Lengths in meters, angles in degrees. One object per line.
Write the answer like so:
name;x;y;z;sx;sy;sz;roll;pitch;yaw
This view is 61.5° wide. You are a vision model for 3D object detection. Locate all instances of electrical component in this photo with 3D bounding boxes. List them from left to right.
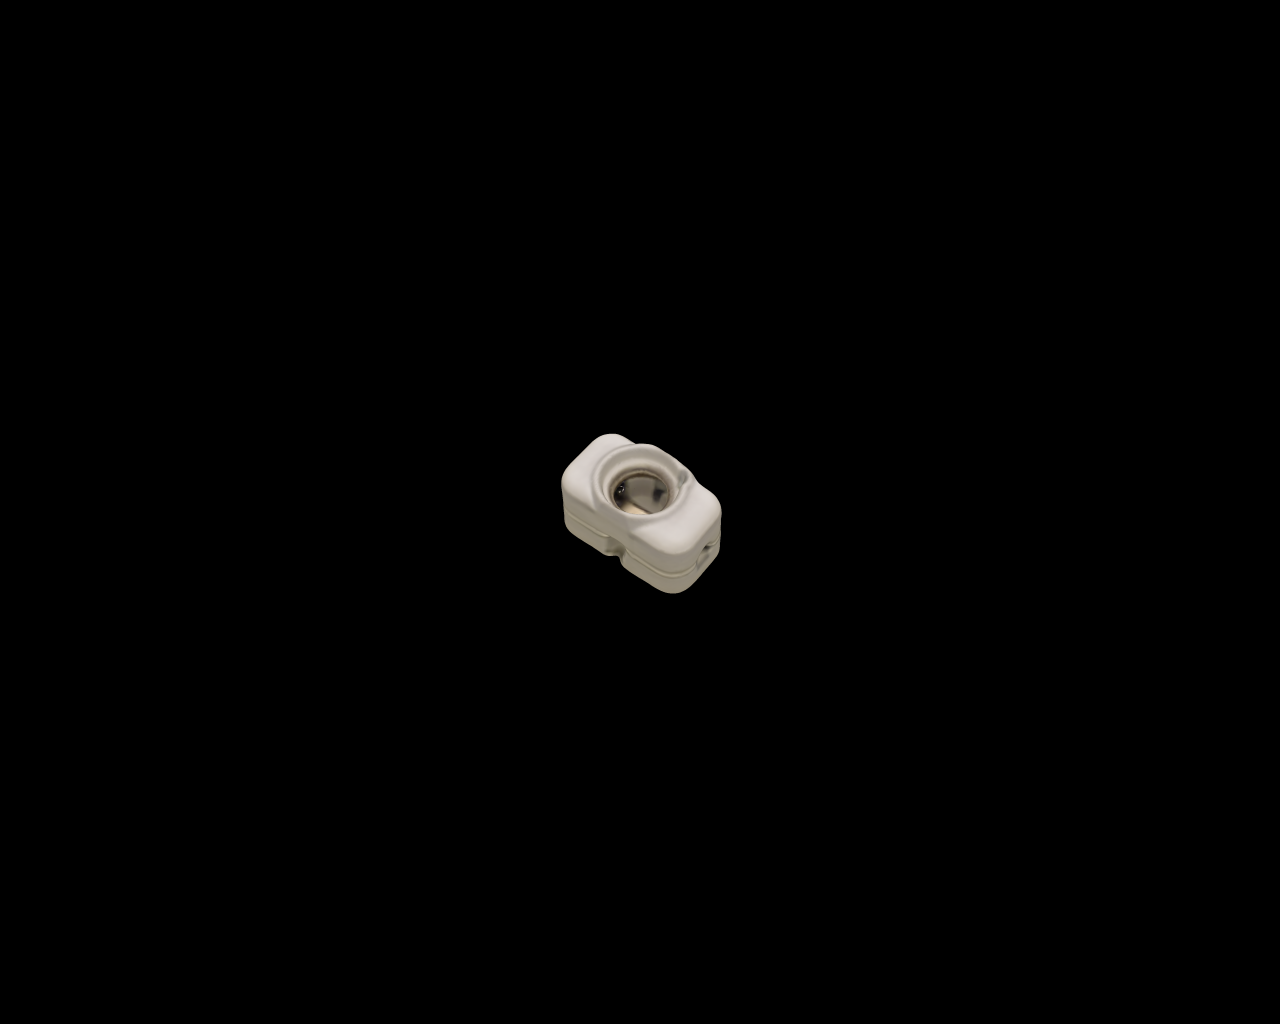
electrical component;0.001;-0.003;0.650;0.095;0.054;0.059;33;-29;21
